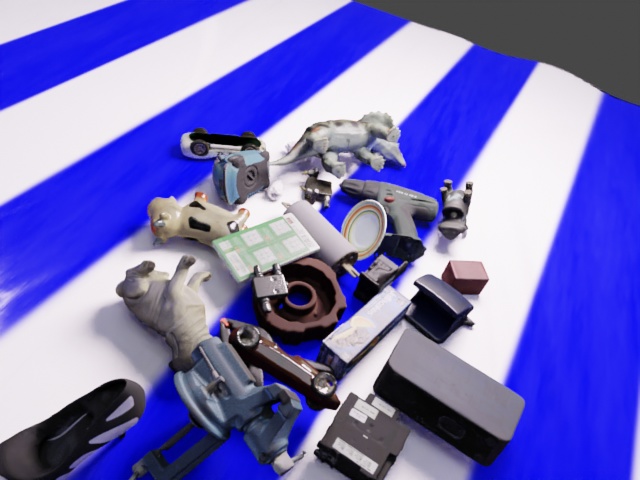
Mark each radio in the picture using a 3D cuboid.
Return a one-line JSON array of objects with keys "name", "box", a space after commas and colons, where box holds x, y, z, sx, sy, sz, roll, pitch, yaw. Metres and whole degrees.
[{"name": "radio", "box": [0.210, 0.255, 0.888, 0.230, 0.073, 0.131, 30, 31, 16]}]

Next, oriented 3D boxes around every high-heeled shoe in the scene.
[{"name": "high-heeled shoe", "box": [-0.355, 0.256, 0.705, 0.249, 0.145, 0.086, -13, 50, -28]}]

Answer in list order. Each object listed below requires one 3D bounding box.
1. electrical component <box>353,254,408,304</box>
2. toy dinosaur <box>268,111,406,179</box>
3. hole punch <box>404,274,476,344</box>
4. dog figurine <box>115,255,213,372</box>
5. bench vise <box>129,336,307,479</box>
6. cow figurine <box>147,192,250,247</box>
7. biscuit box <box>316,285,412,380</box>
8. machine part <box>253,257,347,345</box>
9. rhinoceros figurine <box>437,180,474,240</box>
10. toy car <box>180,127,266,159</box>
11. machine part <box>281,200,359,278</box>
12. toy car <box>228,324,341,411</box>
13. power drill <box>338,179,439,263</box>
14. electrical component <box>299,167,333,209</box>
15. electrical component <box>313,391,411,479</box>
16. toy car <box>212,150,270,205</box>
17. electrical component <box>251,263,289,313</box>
[{"name": "electrical component", "box": [0.123, 0.070, 1.065, 0.048, 0.074, 0.119, 37, 53, 20]}, {"name": "toy dinosaur", "box": [0.045, -0.236, 1.285, 0.405, 0.131, 0.192, -4, 26, -23]}, {"name": "hole punch", "box": [0.233, 0.119, 1.040, 0.142, 0.092, 0.116, 37, 45, 25]}, {"name": "dog figurine", "box": [-0.259, 0.138, 0.892, 0.172, 0.121, 0.190, -14, 63, 16]}, {"name": "bench vise", "box": [-0.150, 0.267, 0.755, 0.240, 0.129, 0.224, -39, 79, -5]}, {"name": "cow figurine", "box": [-0.248, -0.031, 1.063, 0.195, 0.085, 0.127, 20, 43, -1]}, {"name": "biscuit box", "box": [0.083, 0.162, 0.972, 0.059, 0.062, 0.203, 38, 49, 20]}, {"name": "machine part", "box": [-0.041, 0.111, 0.994, 0.179, 0.056, 0.179, 7, 46, -7]}, {"name": "rhinoceros figurine", "box": [0.308, -0.068, 1.233, 0.073, 0.111, 0.190, 8, 30, 16]}, {"name": "toy car", "box": [-0.227, -0.223, 1.275, 0.202, 0.056, 0.074, 2, 40, -15]}, {"name": "machine part", "box": [-0.002, -0.003, 1.101, 0.079, 0.079, 0.243, -25, 58, -33]}, {"name": "toy car", "box": [-0.053, 0.196, 0.833, 0.202, 0.089, 0.053, 28, 55, 10]}, {"name": "power drill", "box": [0.152, -0.048, 1.196, 0.232, 0.085, 0.207, 10, 38, -6]}, {"name": "electrical component", "box": [-0.009, -0.120, 1.237, 0.078, 0.045, 0.102, 12, 44, -1]}, {"name": "electrical component", "box": [0.071, 0.305, 0.833, 0.115, 0.058, 0.134, 32, 47, 14]}, {"name": "toy car", "box": [-0.183, -0.149, 1.183, 0.103, 0.109, 0.161, 17, 33, 27]}, {"name": "electrical component", "box": [-0.087, 0.085, 0.951, 0.063, 0.021, 0.094, -5, 58, -19]}]
